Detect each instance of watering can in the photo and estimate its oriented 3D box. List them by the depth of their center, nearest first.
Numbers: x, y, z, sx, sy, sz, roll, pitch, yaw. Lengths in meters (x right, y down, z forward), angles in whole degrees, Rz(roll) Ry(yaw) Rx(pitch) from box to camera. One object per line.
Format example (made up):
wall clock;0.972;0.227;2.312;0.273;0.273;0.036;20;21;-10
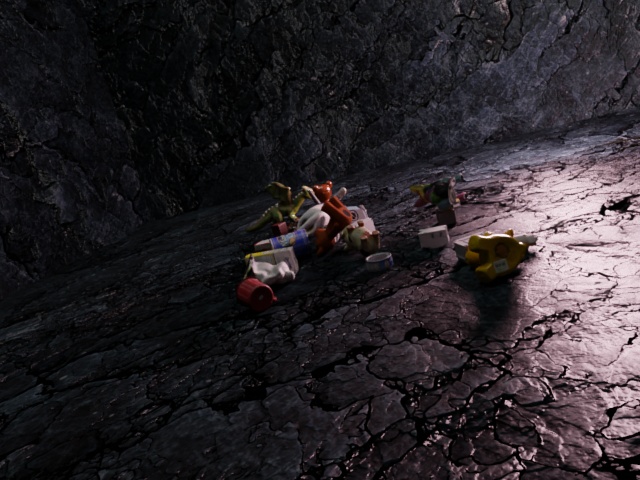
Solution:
watering can;0.007;-0.111;2.200;0.344;0.104;0.227;-42;0;19

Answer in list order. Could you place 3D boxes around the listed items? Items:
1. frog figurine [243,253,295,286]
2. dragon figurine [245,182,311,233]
frog figurine;-0.168;0.120;1.703;0.159;0.123;0.137;19;-3;-12
dragon figurine;-0.213;-0.178;2.599;0.410;0.240;0.124;-12;17;6
